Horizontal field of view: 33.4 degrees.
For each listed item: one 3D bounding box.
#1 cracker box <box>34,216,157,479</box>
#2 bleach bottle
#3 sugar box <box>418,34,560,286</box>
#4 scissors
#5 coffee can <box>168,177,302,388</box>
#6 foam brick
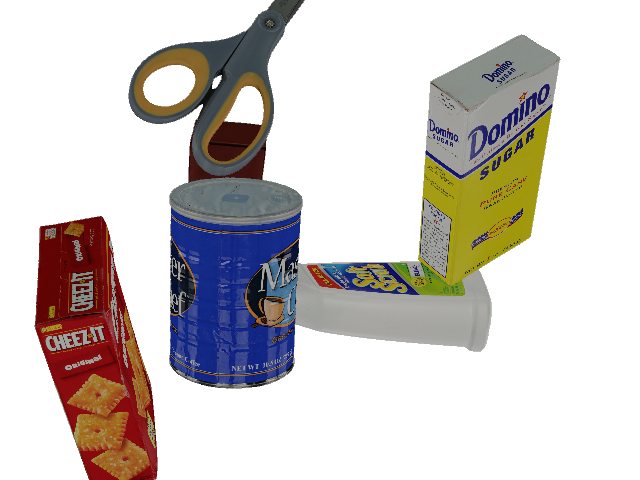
[{"bbox_3d":[-0.215,0.109,1.035,0.072,0.214,0.164,-12,35,-6],"label":"cracker box"},{"bbox_3d":[0.038,0.061,1.074,0.250,0.068,0.102,2,28,-6],"label":"bleach bottle"},{"bbox_3d":[0.123,-0.056,0.795,0.093,0.176,0.048,-30,54,-25],"label":"sugar box"},{"bbox_3d":[-0.053,-0.131,0.660,0.096,0.201,0.016,17,-26,-4],"label":"scissors"},{"bbox_3d":[-0.068,0.031,0.843,0.103,0.140,0.103,3,19,-1],"label":"coffee can"},{"bbox_3d":[-0.096,-0.090,1.108,0.078,0.051,0.053,5,31,-2],"label":"foam brick"}]
